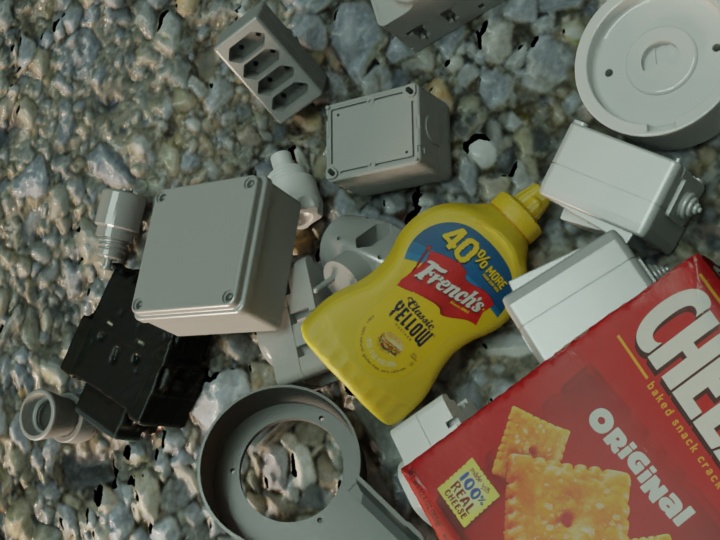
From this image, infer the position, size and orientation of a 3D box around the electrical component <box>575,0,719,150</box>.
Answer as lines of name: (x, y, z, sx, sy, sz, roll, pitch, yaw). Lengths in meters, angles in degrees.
electrical component: (0.203, -0.130, 0.703, 0.108, 0.060, 0.108, -8, 74, 31)

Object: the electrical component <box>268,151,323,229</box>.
electrical component: (-0.056, -0.066, 0.866, 0.043, 0.043, 0.062, -30, 63, 24)

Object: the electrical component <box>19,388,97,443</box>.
electrical component: (-0.264, 0.129, 0.947, 0.045, 0.055, 0.045, -8, 74, 31)

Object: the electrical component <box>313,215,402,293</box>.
electrical component: (0.000, 0.000, 0.798, 0.077, 0.079, 0.043, 26, 137, 34)

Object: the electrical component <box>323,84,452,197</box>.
electrical component: (0.018, -0.094, 0.814, 0.096, 0.061, 0.061, -9, 74, 31)

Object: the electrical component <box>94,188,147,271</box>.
electrical component: (-0.219, -0.038, 0.966, 0.040, 0.040, 0.078, 9, 84, 34)

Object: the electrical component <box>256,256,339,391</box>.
electrical component: (-0.043, 0.044, 0.827, 0.056, 0.050, 0.089, -24, 67, 26)

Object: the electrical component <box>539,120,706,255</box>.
electrical component: (0.175, -0.047, 0.701, 0.096, 0.062, 0.061, 28, 95, 34)

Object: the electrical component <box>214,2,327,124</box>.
electrical component: (-0.070, -0.178, 0.889, 0.047, 0.083, 0.075, -32, 25, 23)

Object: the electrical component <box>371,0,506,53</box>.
electrical component: (0.044, -0.262, 0.836, 0.089, 0.062, 0.150, -26, 66, 25)

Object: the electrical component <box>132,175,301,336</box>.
electrical component: (-0.109, -0.009, 0.818, 0.109, 0.056, 0.108, -5, 66, 34)

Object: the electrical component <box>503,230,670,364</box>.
electrical component: (0.142, 0.017, 0.659, 0.096, 0.062, 0.061, -33, 70, 7)

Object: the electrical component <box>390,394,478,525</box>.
electrical component: (0.065, 0.139, 0.735, 0.056, 0.050, 0.089, -38, 61, 20)
